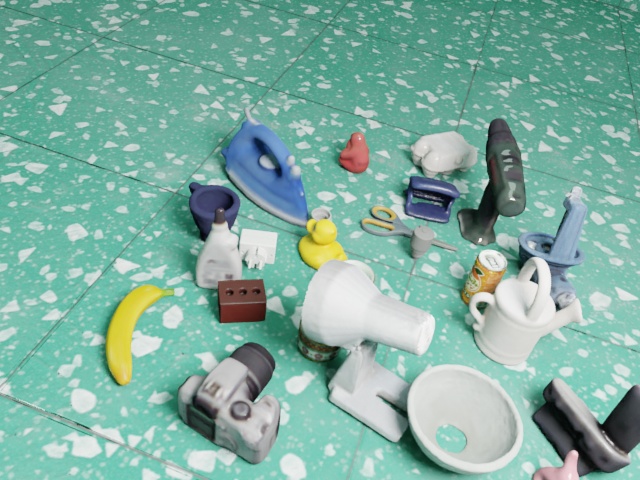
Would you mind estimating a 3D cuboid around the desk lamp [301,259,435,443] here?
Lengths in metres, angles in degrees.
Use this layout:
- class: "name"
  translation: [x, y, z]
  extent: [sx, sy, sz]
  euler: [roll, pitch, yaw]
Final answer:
- class: "desk lamp"
  translation: [0.071, 0.150, 0.824]
  extent: [0.202, 0.213, 0.118]
  euler: [29, 46, 18]

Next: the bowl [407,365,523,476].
- class: "bowl"
  translation: [0.199, 0.269, 0.829]
  extent: [0.167, 0.075, 0.167]
  euler: [6, 43, -6]

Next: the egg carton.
- class: "egg carton"
  translation: [0.292, -0.201, 1.350]
  extent: [0.151, 0.069, 0.107]
  euler: [-14, 49, -25]

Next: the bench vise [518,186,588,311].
- class: "bench vise"
  translation: [0.441, 0.028, 1.030]
  extent: [0.122, 0.220, 0.207]
  euler: [-4, 45, -16]

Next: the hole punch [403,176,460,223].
- class: "hole punch"
  translation: [0.236, -0.103, 1.218]
  extent: [0.108, 0.091, 0.101]
  euler: [12, 43, 1]

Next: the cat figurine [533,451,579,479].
- class: "cat figurine"
  translation: [0.342, 0.342, 0.751]
  extent: [0.067, 0.118, 0.127]
  euler: [7, 43, -5]

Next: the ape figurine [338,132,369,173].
- class: "ape figurine"
  translation: [0.081, -0.203, 1.289]
  extent: [0.078, 0.092, 0.076]
  euler: [-12, 48, -23]

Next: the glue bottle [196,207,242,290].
- class: "glue bottle"
  translation: [-0.165, 0.014, 0.946]
  extent: [0.078, 0.173, 0.037]
  euler: [6, 43, -5]

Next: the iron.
- class: "iron"
  translation: [-0.094, -0.153, 1.161]
  extent: [0.119, 0.141, 0.257]
  euler: [-24, 54, -32]

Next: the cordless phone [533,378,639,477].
- class: "cordless phone"
  translation: [0.403, 0.241, 0.822]
  extent: [0.094, 0.185, 0.147]
  euler: [-16, 49, -26]

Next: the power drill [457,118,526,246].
- class: "power drill"
  translation: [0.347, -0.104, 1.157]
  extent: [0.075, 0.208, 0.229]
  euler: [6, 43, -5]

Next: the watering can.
- class: "watering can"
  translation: [0.338, 0.109, 0.940]
  extent: [0.173, 0.194, 0.100]
  euler: [-5, 45, -17]

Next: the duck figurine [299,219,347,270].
- class: "duck figurine"
  translation: [0.010, 0.004, 1.060]
  extent: [0.078, 0.086, 0.104]
  euler: [-30, 57, -35]

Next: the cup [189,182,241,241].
- class: "cup"
  translation: [-0.204, -0.047, 1.060]
  extent: [0.117, 0.095, 0.092]
  euler: [38, 49, 25]

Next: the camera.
- class: "camera"
  translation: [-0.107, 0.211, 0.804]
  extent: [0.143, 0.101, 0.137]
  euler: [26, 45, 16]
